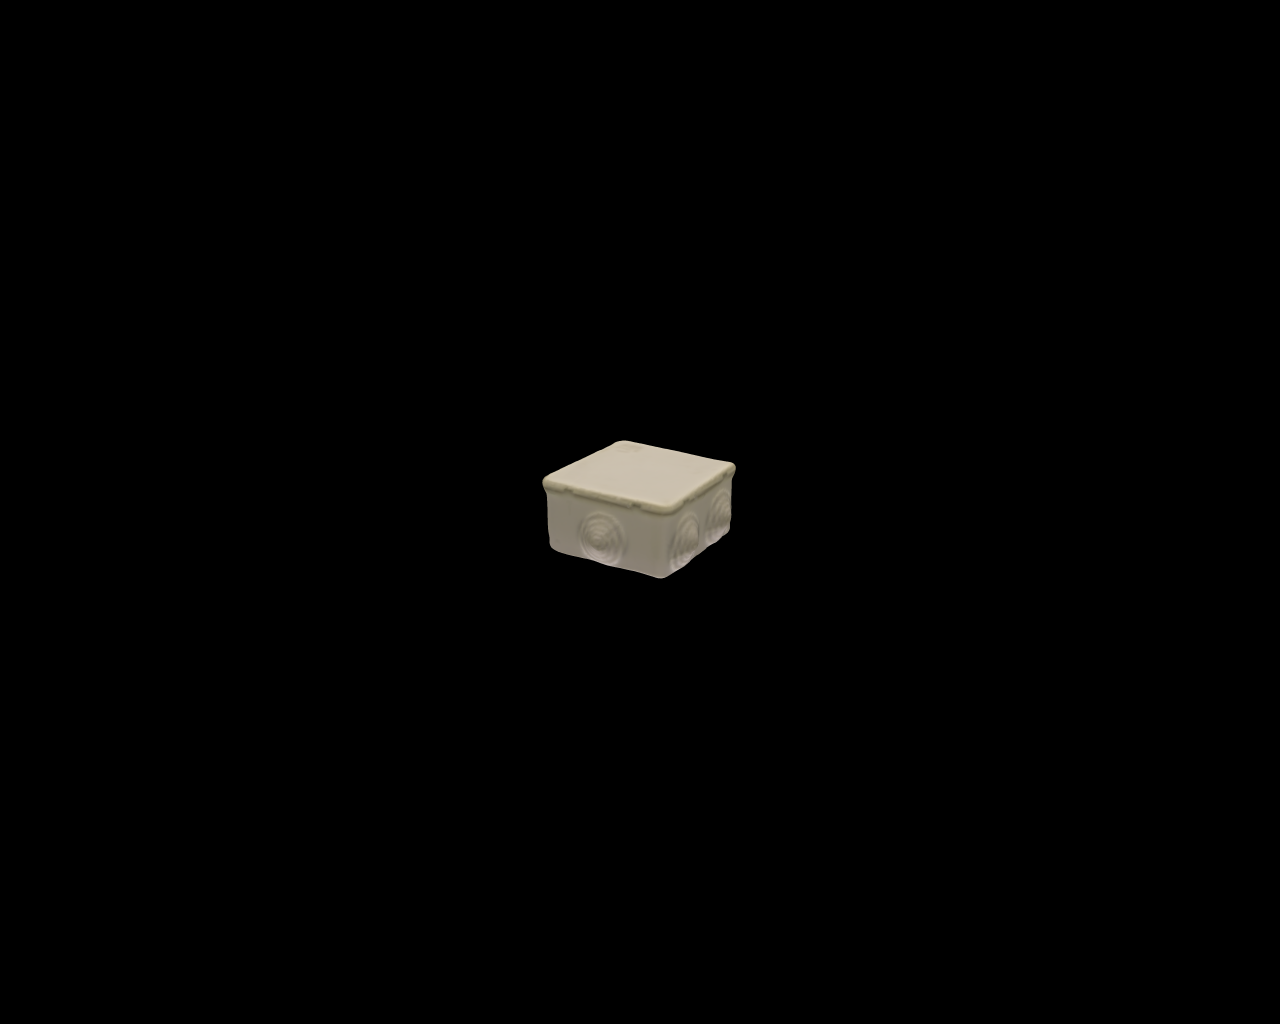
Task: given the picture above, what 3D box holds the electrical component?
[{"bbox_3d":[0.001,-0.003,0.650,0.100,0.048,0.100,13,26,29],"label":"electrical component"}]
